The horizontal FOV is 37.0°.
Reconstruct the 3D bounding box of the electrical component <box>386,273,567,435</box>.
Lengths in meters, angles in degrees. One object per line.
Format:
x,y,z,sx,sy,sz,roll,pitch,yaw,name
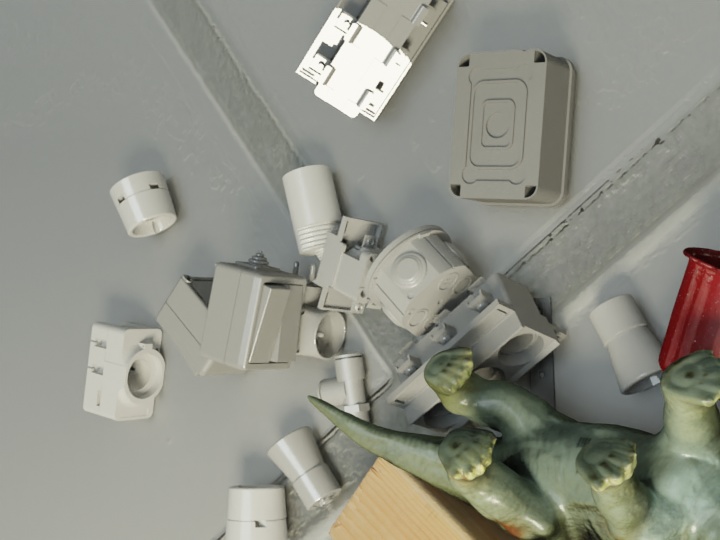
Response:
0.085,0.064,0.822,0.121,0.079,0.063,-45,42,26,electrical component

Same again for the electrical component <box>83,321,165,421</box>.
-0.231,0.099,1.059,0.056,0.050,0.089,9,93,36,electrical component

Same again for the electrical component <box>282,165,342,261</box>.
-0.038,-0.045,0.932,0.043,0.043,0.081,-21,76,33,electrical component

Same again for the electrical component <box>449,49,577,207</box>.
0.117,-0.106,0.815,0.078,0.057,0.113,4,90,36,electrical component

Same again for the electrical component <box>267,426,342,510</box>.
-0.045,0.174,0.930,0.044,0.044,0.065,-43,70,26,electrical component

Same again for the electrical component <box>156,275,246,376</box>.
-0.140,0.049,0.989,0.096,0.062,0.061,46,114,28,electrical component

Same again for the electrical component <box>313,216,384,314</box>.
0.000,0.000,0.895,0.064,0.042,0.081,26,104,48,electrical component

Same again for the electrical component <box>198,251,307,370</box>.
-0.085,0.033,0.895,0.061,0.062,0.096,14,95,35,electrical component

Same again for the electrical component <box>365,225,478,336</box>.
0.048,0.008,0.844,0.051,0.080,0.080,49,115,31,electrical component

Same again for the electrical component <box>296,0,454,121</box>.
0.011,-0.190,0.883,0.079,0.063,0.121,31,111,-10,electrical component

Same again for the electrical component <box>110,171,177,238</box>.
-0.210,-0.063,1.049,0.055,0.055,0.047,-31,74,30,electrical component

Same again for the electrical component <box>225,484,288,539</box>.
-0.092,0.215,0.953,0.055,0.055,0.047,-6,81,35,electrical component

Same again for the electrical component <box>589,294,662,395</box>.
0.192,0.050,0.766,0.044,0.044,0.065,-38,63,28,electrical component

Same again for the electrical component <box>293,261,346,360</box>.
-0.053,0.033,0.939,0.077,0.043,0.079,9,93,36,electrical component
